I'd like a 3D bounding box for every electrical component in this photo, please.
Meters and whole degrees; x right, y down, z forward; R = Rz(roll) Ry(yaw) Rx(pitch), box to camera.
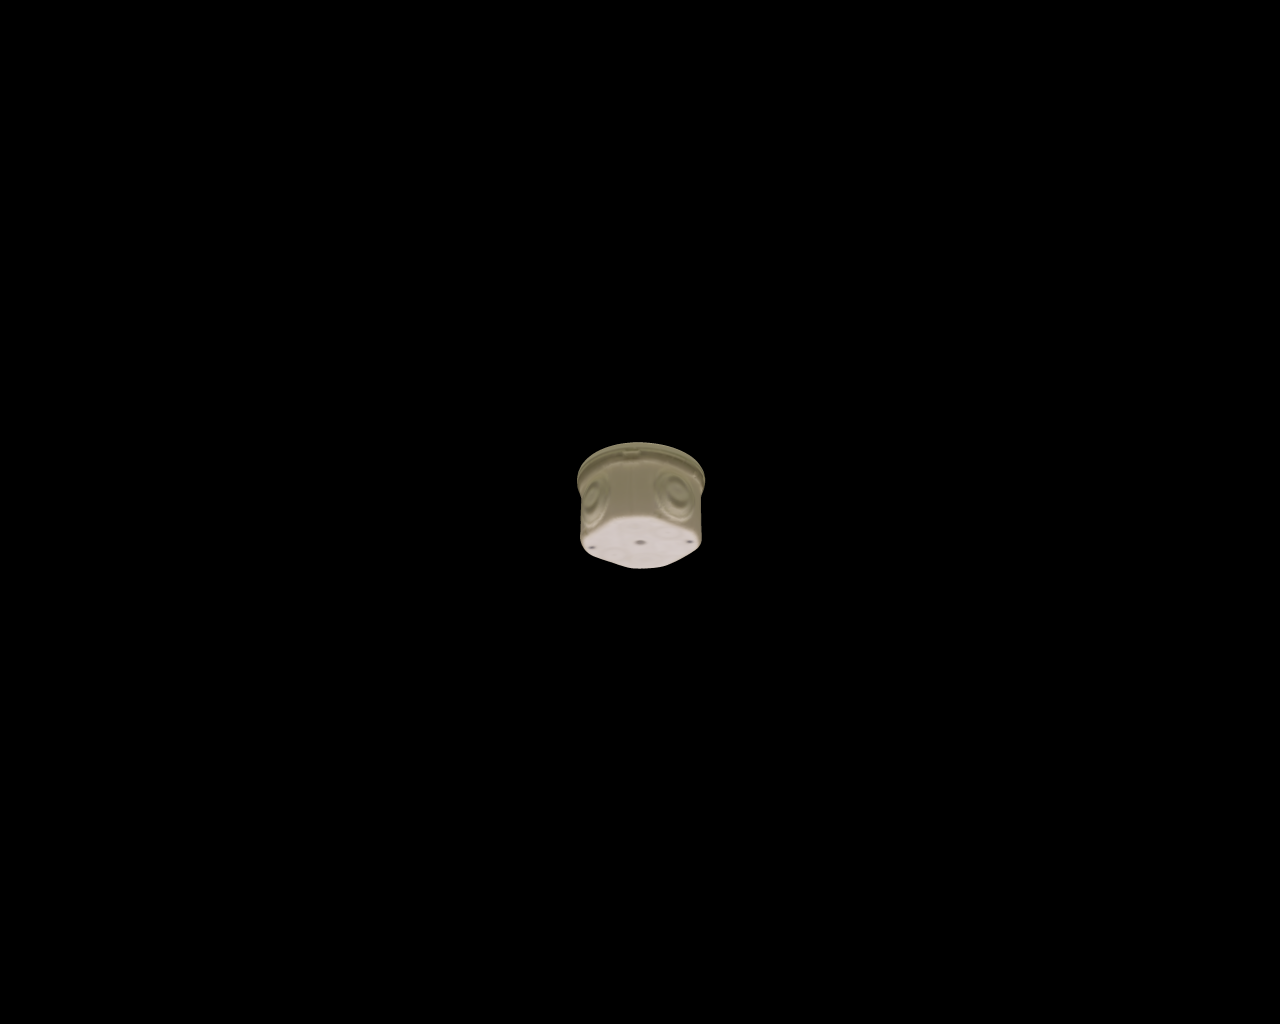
[{"bbox_3d":[0.001,-0.003,0.650,0.080,0.051,0.080,0,-29,0],"label":"electrical component"}]
